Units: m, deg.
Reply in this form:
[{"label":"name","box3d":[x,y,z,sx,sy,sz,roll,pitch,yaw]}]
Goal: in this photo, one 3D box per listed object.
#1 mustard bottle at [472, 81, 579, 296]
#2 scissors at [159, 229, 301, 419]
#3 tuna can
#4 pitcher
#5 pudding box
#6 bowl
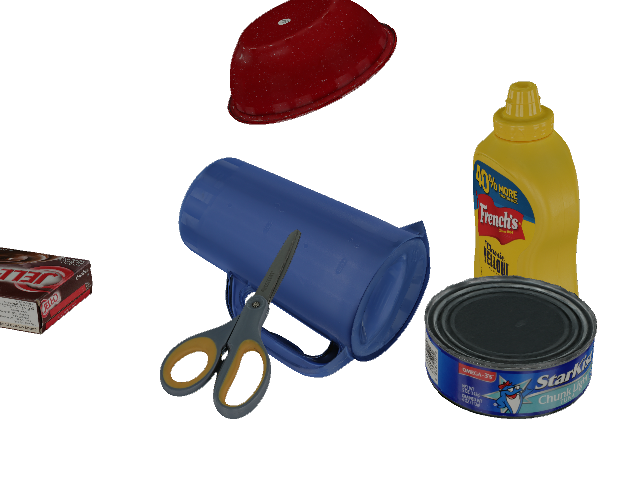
[{"label":"mustard bottle","box3d":[0.146,-0.021,0.763,0.058,0.192,0.096,-15,29,-18]},{"label":"scissors","box3d":[-0.072,0.061,0.869,0.096,0.016,0.201,-1,43,7]},{"label":"tuna can","box3d":[0.096,0.053,0.544,0.086,0.034,0.086,-2,28,1]},{"label":"pitcher","box3d":[-0.027,0.018,1.056,0.243,0.145,0.149,27,28,28]},{"label":"pudding box","box3d":[-0.275,0.042,0.953,0.114,0.039,0.090,6,22,17]},{"label":"bowl","box3d":[-0.018,-0.167,0.923,0.162,0.055,0.162,-21,30,12]}]
